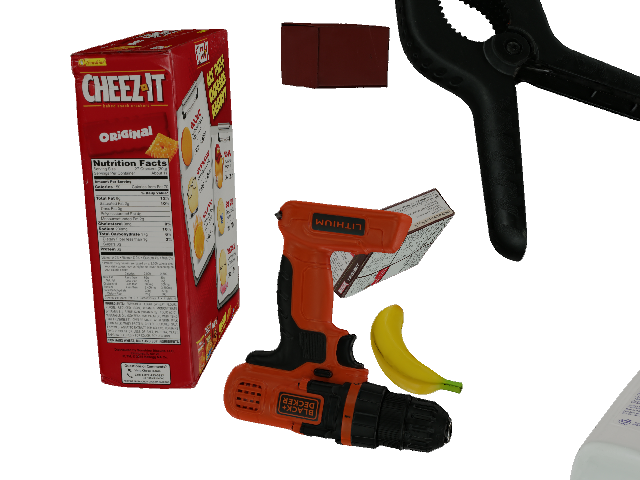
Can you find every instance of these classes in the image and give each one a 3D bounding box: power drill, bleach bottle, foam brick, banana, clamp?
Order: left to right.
[{"bbox_3d":[0.012,-0.154,0.890,0.078,0.051,0.053,-7,16,-36],"label":"foam brick"},{"bbox_3d":[0.022,0.067,0.844,0.184,0.187,0.057,8,-2,12],"label":"power drill"},{"bbox_3d":[0.093,0.128,1.233,0.069,0.037,0.198,7,23,-22],"label":"banana"},{"bbox_3d":[0.106,-0.097,0.633,0.164,0.210,0.036,-40,-10,-23],"label":"clamp"},{"bbox_3d":[0.242,0.101,0.643,0.103,0.068,0.250,18,29,30],"label":"bleach bottle"}]

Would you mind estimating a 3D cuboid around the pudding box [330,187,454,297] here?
[{"bbox_3d":[0.065,0.003,1.029,0.113,0.039,0.090,-24,-23,-36],"label":"pudding box"}]

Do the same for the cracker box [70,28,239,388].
[{"bbox_3d":[-0.105,-0.029,0.721,0.072,0.214,0.164,0,15,7],"label":"cracker box"}]
